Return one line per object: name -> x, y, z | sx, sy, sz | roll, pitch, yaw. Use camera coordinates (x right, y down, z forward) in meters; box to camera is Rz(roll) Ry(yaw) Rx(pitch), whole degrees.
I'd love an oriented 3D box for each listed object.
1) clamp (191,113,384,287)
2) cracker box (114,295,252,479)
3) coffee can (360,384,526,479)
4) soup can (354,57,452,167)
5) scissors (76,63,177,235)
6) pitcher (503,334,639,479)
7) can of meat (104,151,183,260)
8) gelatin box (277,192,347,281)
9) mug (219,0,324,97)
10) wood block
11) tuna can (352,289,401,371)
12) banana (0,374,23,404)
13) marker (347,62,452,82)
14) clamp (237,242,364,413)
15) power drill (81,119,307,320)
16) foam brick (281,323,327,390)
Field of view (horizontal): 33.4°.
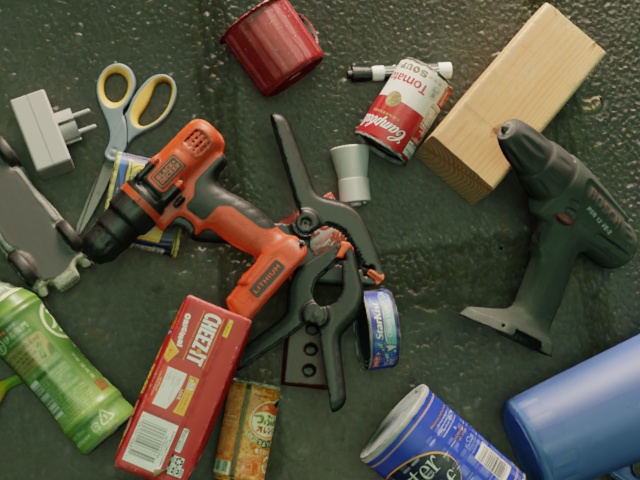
clamp -> -0.015, -0.026, 1.134 | 0.210, 0.036, 0.164 | 30, 83, 1
cracker box -> -0.133, 0.149, 1.032 | 0.072, 0.214, 0.164 | 23, 78, -4
coffee can -> 0.127, 0.234, 1.105 | 0.140, 0.103, 0.102 | 41, 78, 1
soup can -> 0.093, -0.141, 1.178 | 0.068, 0.068, 0.102 | 33, 86, -1
scissors -> -0.237, -0.111, 1.166 | 0.096, 0.016, 0.201 | 37, 77, 1
pitcher -> 0.327, 0.185, 1.130 | 0.242, 0.145, 0.149 | -22, 45, -7
can of meat -> -0.184, -0.038, 1.132 | 0.084, 0.057, 0.102 | 12, 82, -11
gelatin box -> -0.008, 0.002, 1.167 | 0.089, 0.030, 0.073 | -30, 85, -11
mug -> -0.043, -0.216, 1.179 | 0.081, 0.093, 0.117 | 55, 42, -1
wood block -> 0.211, -0.151, 1.191 | 0.091, 0.090, 0.206 | 41, 78, 0
tuna can -> 0.059, 0.095, 1.130 | 0.033, 0.086, 0.086 | -5, 81, -10
banana -> -0.344, 0.231, 1.081 | 0.069, 0.037, 0.198 | 4, 80, -6
marker -> 0.090, -0.191, 1.219 | 0.121, 0.020, 0.020 | -4, 80, -8
clamp -> -0.014, 0.080, 1.093 | 0.120, 0.039, 0.171 | 15, 82, 1
power drill -> -0.121, -0.001, 1.077 | 0.187, 0.057, 0.184 | 43, 85, -1
foam brick -> -0.012, 0.118, 1.135 | 0.053, 0.051, 0.078 | 5, 80, -6
